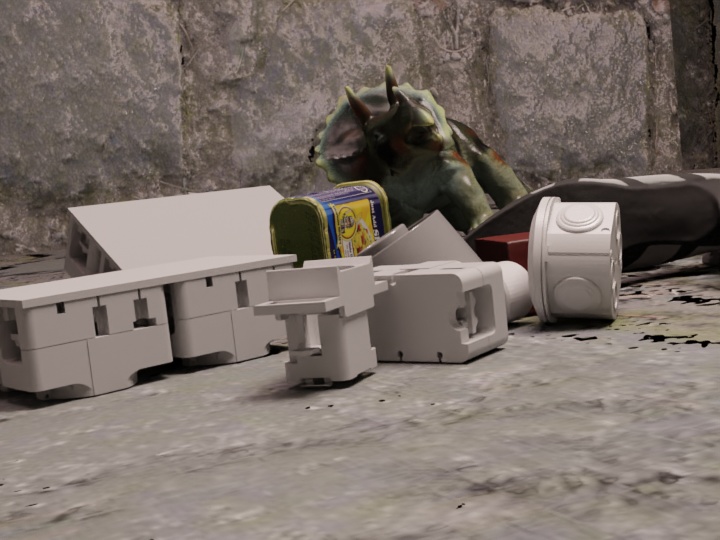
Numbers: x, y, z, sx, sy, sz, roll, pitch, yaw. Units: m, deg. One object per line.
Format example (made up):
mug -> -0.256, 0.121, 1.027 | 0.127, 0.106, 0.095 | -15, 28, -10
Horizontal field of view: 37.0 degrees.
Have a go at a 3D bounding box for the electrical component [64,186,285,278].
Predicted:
electrical component -> -0.126, -0.008, 0.855 | 0.186, 0.060, 0.105 | -10, 38, -38

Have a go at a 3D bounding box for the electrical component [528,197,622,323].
electrical component -> 0.137, -0.006, 0.682 | 0.051, 0.080, 0.080 | 1, 7, 19

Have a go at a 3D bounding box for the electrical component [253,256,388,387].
electrical component -> -0.018, 0.027, 0.577 | 0.042, 0.063, 0.081 | -3, 6, 25

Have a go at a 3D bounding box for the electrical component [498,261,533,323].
electrical component -> 0.079, 0.018, 0.689 | 0.040, 0.040, 0.078 | -2, 7, 40

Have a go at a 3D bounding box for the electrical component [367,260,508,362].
electrical component -> 0.036, 0.023, 0.628 | 0.089, 0.050, 0.056 | -2, 7, 36

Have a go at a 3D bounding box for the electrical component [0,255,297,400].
electrical component -> -0.142, 0.033, 0.682 | 0.186, 0.060, 0.105 | -11, 7, -39

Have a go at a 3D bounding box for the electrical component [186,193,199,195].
electrical component -> -0.128, -0.018, 0.992 | 0.060, 0.108, 0.108 | -1, 4, -15

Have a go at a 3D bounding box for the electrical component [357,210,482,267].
electrical component -> 0.032, 0.004, 0.744 | 0.099, 0.064, 0.099 | -35, 2, 1
